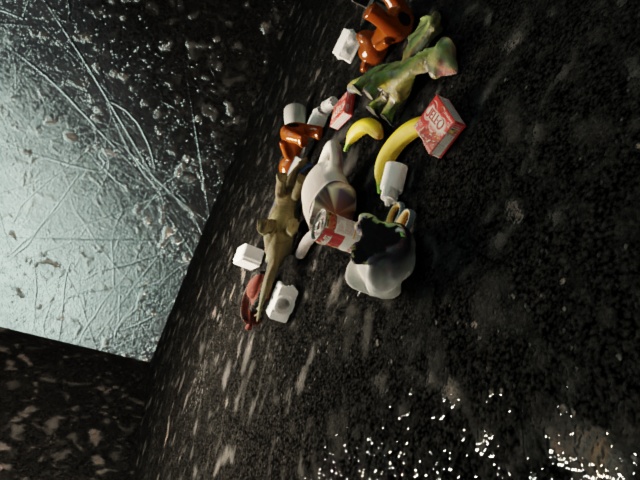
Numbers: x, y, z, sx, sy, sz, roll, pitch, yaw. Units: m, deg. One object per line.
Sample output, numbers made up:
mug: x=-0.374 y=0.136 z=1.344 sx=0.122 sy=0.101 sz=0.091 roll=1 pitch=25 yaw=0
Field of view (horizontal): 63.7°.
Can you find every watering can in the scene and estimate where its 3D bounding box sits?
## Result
watering can: x=0.004 y=-0.061 z=1.222 sx=0.229 sy=0.104 sz=0.341 roll=-109 pitch=30 yaw=-61

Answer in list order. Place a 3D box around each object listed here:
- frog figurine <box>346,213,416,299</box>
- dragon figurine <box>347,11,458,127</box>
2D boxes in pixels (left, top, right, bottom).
frog figurine: x=0.104 y=0.045 z=0.879 sx=0.155 sy=0.123 sz=0.141 roll=80 pitch=177 yaw=-47
dragon figurine: x=0.178 y=-0.385 z=1.117 sx=0.241 sy=0.121 sz=0.418 roll=-47 pitch=27 yaw=11
